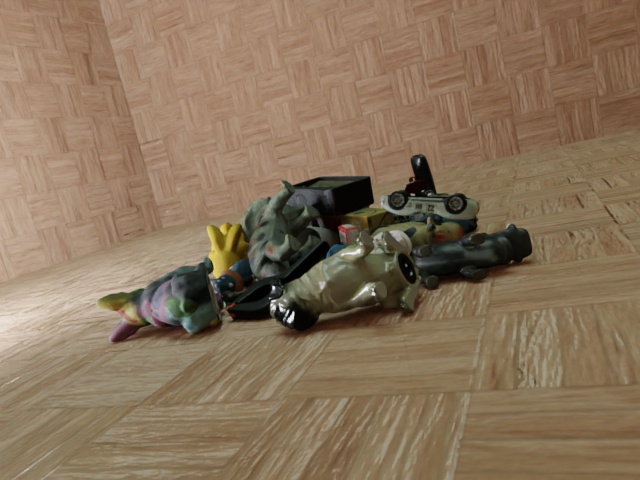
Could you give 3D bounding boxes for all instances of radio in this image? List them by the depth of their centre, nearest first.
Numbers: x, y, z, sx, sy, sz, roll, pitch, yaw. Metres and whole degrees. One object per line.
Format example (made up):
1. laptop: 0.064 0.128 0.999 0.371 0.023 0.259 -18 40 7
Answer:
1. radio: 0.017 -0.114 1.362 0.131 0.073 0.230 -20 15 -31

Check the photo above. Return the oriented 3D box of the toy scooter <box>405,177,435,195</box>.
1. toy scooter: 0.258 -0.091 1.338 0.075 0.135 0.184 -14 10 -9

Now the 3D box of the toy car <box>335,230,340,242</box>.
1. toy car: 0.123 -0.025 1.391 0.202 0.053 0.089 -16 -2 9

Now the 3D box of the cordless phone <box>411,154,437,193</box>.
1. cordless phone: 0.257 -0.138 1.476 0.089 0.184 0.147 -25 14 -35

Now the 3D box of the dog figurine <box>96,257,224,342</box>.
1. dog figurine: -0.287 0.120 0.954 0.219 0.108 0.192 -18 12 -3

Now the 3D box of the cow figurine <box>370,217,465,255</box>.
1. cow figurine: 0.187 -0.002 1.058 0.195 0.085 0.127 -6 5 28

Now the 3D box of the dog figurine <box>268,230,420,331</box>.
1. dog figurine: 0.037 0.075 0.805 0.191 0.121 0.172 -28 -35 34

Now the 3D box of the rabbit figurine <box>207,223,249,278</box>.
1. rabbit figurine: -0.211 0.036 1.287 0.122 0.162 0.173 -1 27 1

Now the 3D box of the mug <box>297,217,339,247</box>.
1. mug: -0.003 -0.004 1.309 0.081 0.109 0.107 -16 -7 30

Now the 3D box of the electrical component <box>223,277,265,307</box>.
1. electrical component: -0.133 0.102 1.007 0.102 0.045 0.078 -18 11 -25

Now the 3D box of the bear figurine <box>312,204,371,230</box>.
1. bear figurine: 0.052 -0.053 1.489 0.196 0.120 0.132 -6 14 16

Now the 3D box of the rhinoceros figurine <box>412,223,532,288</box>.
1. rhinoceros figurine: 0.243 0.025 0.866 0.190 0.073 0.112 -14 -2 11

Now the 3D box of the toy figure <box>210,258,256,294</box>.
1. toy figure: -0.181 0.084 1.160 0.064 0.057 0.154 -15 11 29

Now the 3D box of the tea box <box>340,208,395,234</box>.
1. tea box: 0.113 -0.020 1.239 0.068 0.098 0.170 -16 11 -16

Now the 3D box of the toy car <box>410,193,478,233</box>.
1. toy car: 0.268 -0.052 1.189 0.162 0.102 0.109 -20 11 -24

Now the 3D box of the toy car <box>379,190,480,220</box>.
1. toy car: 0.222 -0.071 1.100 0.202 0.056 0.073 4 8 16

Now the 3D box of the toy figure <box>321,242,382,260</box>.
1. toy figure: 0.071 0.042 0.967 0.089 0.082 0.180 -11 2 -33

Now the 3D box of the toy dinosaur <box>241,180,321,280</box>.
1. toy dinosaur: -0.095 0.015 1.143 0.192 0.131 0.405 -44 25 29

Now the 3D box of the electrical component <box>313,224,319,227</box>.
1. electrical component: -0.032 0.005 1.367 0.048 0.074 0.119 -9 6 34
